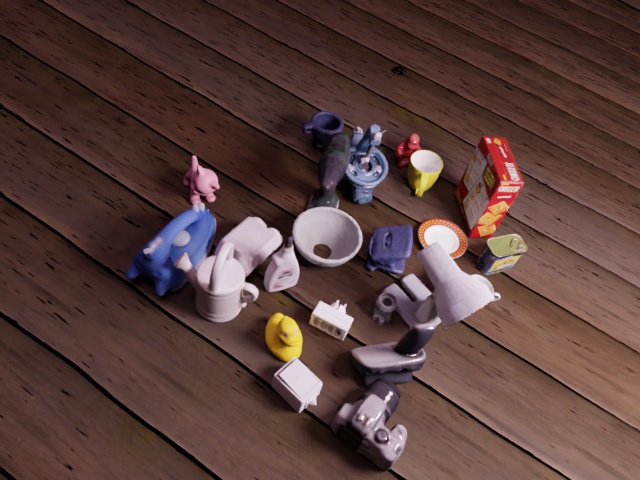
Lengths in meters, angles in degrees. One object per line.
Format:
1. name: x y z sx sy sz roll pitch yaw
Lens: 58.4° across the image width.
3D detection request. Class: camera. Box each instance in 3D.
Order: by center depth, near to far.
1. camera: 0.113 0.339 1.098 0.143 0.101 0.137 34 53 15

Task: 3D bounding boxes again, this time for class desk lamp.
1. desk lamp: 0.251 0.114 1.235 0.118 0.213 0.203 -26 62 -29

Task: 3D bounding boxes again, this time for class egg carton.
1. egg carton: -0.163 0.014 1.316 0.107 0.069 0.150 33 53 14

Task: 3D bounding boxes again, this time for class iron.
1. iron: -0.306 -0.007 1.254 0.118 0.141 0.259 28 52 10

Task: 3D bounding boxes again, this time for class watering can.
1. watering can: -0.212 0.078 1.173 0.173 0.194 0.101 2 52 -10

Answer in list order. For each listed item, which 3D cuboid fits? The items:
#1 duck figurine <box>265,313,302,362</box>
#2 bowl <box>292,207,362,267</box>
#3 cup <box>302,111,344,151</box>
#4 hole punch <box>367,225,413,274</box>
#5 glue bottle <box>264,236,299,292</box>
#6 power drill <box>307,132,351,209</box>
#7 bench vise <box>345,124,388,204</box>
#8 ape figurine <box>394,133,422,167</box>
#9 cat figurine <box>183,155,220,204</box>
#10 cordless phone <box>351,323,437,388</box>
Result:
1. duck figurine: -0.072 0.190 1.186 0.078 0.086 0.104 -14 56 -22
2. bowl: 0.012 0.005 1.358 0.167 0.075 0.167 6 51 -8
3. cup: 0.001 -0.290 1.577 0.118 0.095 0.091 -14 56 -22
4. hole punch: 0.166 0.017 1.373 0.101 0.091 0.108 12 51 -3
5. glue bottle: -0.077 0.048 1.240 0.078 0.173 0.037 -18 58 -24
6. power drill: 0.023 -0.144 1.392 0.075 0.208 0.229 14 50 -1
7. bench vise: 0.104 -0.230 1.472 0.122 0.220 0.207 -14 56 -22
8. ape figurine: 0.252 -0.260 1.611 0.078 0.092 0.076 10 51 -5
9. cat figurine: -0.287 -0.148 1.386 0.067 0.118 0.127 -15 57 -22
10. cordless phone: 0.149 0.215 1.151 0.148 0.185 0.094 -7 54 -17
